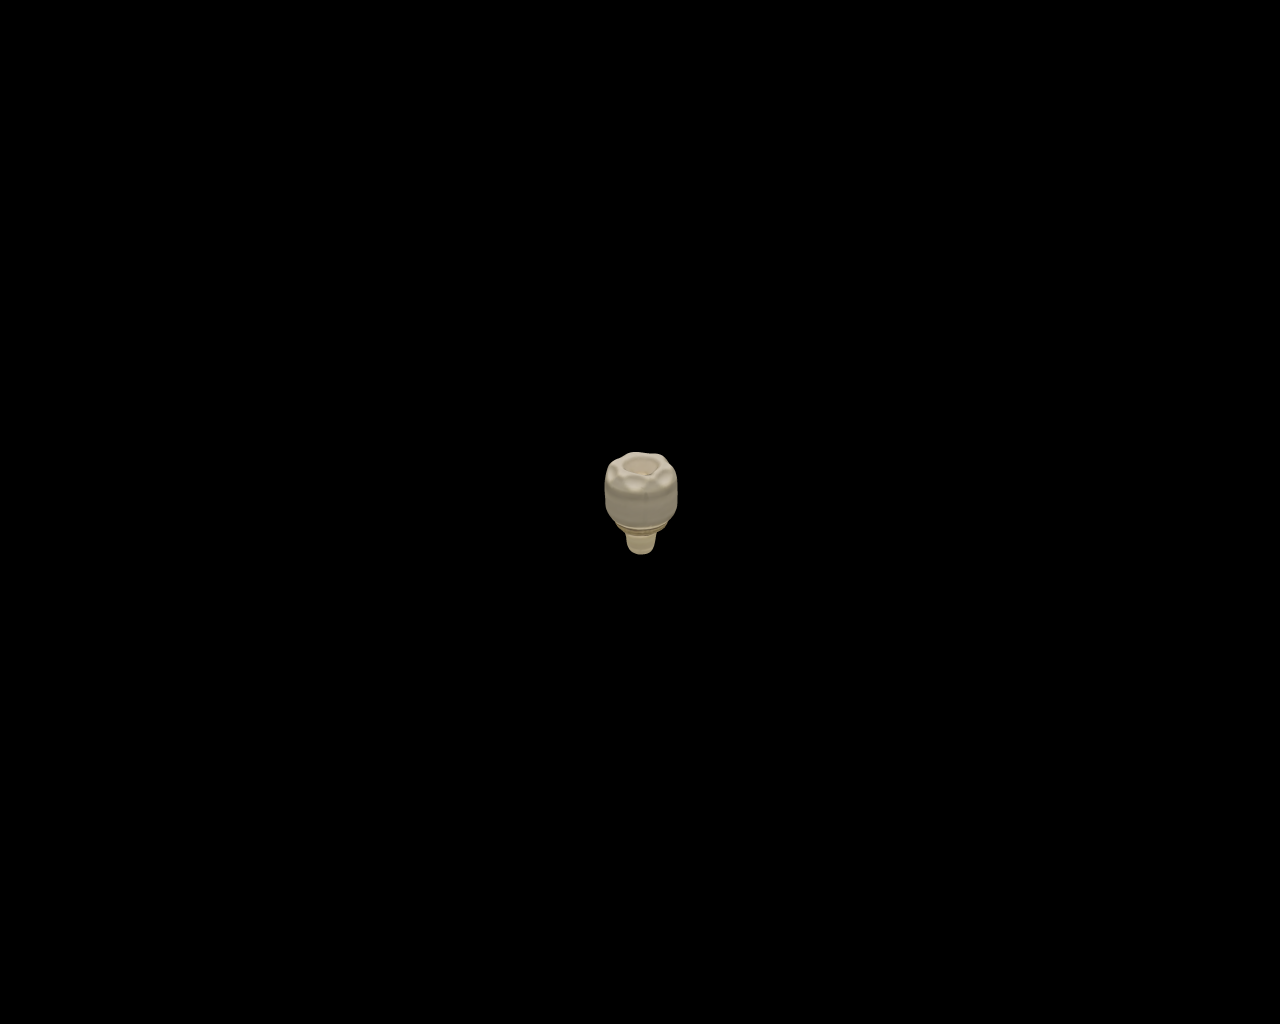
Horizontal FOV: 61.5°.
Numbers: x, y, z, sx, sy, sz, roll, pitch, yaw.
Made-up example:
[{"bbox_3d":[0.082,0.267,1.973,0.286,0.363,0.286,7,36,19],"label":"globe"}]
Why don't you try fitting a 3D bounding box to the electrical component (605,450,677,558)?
[{"bbox_3d":[0.001,-0.003,0.650,0.043,0.062,0.043,0,29,0],"label":"electrical component"}]
